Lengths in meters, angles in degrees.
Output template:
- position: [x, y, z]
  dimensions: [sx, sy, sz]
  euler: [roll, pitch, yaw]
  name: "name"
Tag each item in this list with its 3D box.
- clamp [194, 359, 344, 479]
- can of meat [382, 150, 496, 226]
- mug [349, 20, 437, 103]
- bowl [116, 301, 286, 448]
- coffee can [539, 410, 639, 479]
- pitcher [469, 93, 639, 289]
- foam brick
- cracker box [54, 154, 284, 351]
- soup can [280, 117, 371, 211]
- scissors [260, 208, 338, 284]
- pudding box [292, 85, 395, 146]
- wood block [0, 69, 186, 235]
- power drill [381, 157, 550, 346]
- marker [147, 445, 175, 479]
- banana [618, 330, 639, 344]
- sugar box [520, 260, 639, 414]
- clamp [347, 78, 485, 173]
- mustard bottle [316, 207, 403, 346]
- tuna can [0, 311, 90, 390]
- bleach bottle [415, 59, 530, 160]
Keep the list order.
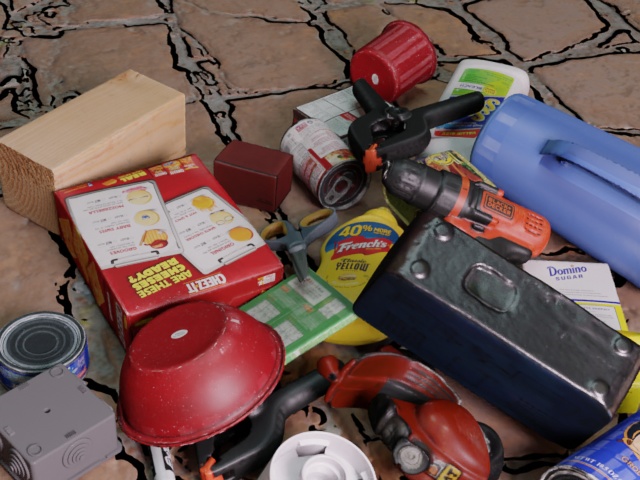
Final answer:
- position: [-0.067, 0.150, 0.950]
  dimensions: [0.120, 0.039, 0.171]
  euler: [10, 37, 35]
  name: "clamp"
- position: [0.130, -0.048, 1.148]
  dimensions: [0.083, 0.057, 0.102]
  euler: [-17, 46, -27]
  name: "can of meat"
- position: [0.085, -0.230, 1.410]
  dimensions: [0.117, 0.093, 0.081]
  euler: [-2, 30, 48]
  name: "mug"
- position: [-0.114, 0.103, 0.931]
  dimensions: [0.162, 0.055, 0.162]
  euler: [-16, 32, 10]
  name: "bowl"
- position: [0.261, 0.198, 0.863]
  dimensions: [0.140, 0.103, 0.103]
  euler: [-24, 46, -30]
  name: "coffee can"
- position: [0.282, -0.061, 1.132]
  dimensions: [0.243, 0.149, 0.144]
  euler: [33, 43, 23]
  name: "pitcher"
- position: [-0.076, -0.073, 1.217]
  dimensions: [0.078, 0.053, 0.051]
  euler: [16, 40, 13]
  name: "foam brick"
- position: [-0.158, 0.011, 1.090]
  dimensions: [0.164, 0.072, 0.214]
  euler: [-18, 44, -23]
  name: "cracker box"
- position: [0.004, -0.089, 1.231]
  dimensions: [0.068, 0.068, 0.102]
  euler: [-16, 42, -24]
  name: "soup can"
- position: [-0.007, 0.001, 1.085]
  dimensions: [0.096, 0.016, 0.202]
  euler: [-24, 18, -13]
  name: "scissors"
- position: [0.035, -0.149, 1.334]
  dimensions: [0.113, 0.039, 0.090]
  euler: [-24, 45, -34]
  name: "pudding box"
- position: [-0.254, -0.104, 1.211]
  dimensions: [0.091, 0.090, 0.205]
  euler: [26, 43, 25]
  name: "wood block"
- position: [0.129, 0.022, 1.033]
  dimensions: [0.184, 0.057, 0.187]
  euler: [22, 62, -10]
  name: "power drill"
- position: [-0.136, 0.188, 0.910]
  dimensions: [0.020, 0.020, 0.121]
  euler: [-7, 40, -14]
  name: "marker"
- position: [0.210, 0.071, 0.968]
  dimensions: [0.198, 0.070, 0.037]
  euler: [19, 19, 11]
  name: "banana"
- position: [0.250, 0.091, 1.044]
  dimensions: [0.093, 0.048, 0.176]
  euler: [3, 36, 0]
  name: "sugar box"
- position: [0.099, -0.134, 1.226]
  dimensions: [0.165, 0.036, 0.209]
  euler: [5, 31, 13]
  name: "clamp"
- position: [0.045, 0.026, 1.096]
  dimensions: [0.096, 0.058, 0.191]
  euler: [1, 36, 18]
  name: "mustard bottle"
- position: [-0.258, 0.105, 0.992]
  dimensions: [0.086, 0.034, 0.086]
  euler: [2, 38, -2]
  name: "tuna can"
- position: [0.183, -0.130, 1.304]
  dimensions: [0.103, 0.068, 0.250]
  euler: [15, 42, 12]
  name: "bleach bottle"
